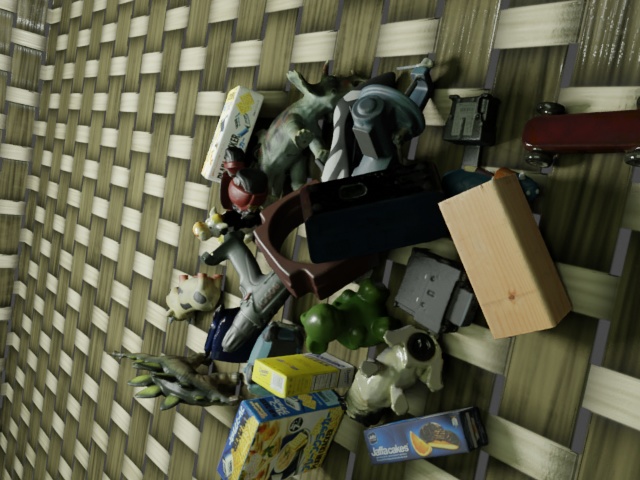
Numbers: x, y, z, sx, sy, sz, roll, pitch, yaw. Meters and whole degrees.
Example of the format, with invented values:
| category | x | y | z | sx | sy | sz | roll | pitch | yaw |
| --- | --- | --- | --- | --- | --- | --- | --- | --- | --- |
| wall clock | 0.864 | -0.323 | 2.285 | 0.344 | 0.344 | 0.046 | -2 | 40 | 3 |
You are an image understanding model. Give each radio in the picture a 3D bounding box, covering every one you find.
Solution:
| category | x | y | z | sx | sy | sz | roll | pitch | yaw |
| --- | --- | --- | --- | --- | --- | --- | --- | --- | --- |
| radio | 0.084 | -0.042 | 0.861 | 0.230 | 0.131 | 0.073 | -12 | 53 | 2 |

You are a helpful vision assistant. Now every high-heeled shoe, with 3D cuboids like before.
| category | x | y | z | sx | sy | sz | roll | pitch | yaw |
| --- | --- | --- | --- | --- | --- | --- | --- | --- | --- |
| high-heeled shoe | 0.080 | -0.184 | 0.962 | 0.248 | 0.086 | 0.145 | -52 | 44 | 10 |

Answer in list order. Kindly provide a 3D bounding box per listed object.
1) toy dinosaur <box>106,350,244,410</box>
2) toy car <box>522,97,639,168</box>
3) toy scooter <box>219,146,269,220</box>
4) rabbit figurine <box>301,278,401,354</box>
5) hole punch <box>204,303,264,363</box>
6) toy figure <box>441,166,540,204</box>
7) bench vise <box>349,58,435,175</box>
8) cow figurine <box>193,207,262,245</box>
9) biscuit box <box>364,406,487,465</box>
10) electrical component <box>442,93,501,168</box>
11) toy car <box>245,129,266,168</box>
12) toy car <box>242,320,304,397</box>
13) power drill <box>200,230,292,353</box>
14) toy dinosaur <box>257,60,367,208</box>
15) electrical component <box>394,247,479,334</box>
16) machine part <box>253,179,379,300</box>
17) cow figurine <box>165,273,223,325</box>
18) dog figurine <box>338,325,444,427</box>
| category | x | y | z | sx | sy | sz | roll | pitch | yaw |
| --- | --- | --- | --- | --- | --- | --- | --- | --- | --- |
| toy dinosaur | -0.354 | 0.331 | 1.312 | 0.472 | 0.198 | 0.105 | 5 | 87 | 44 |
| toy car | 0.369 | -0.142 | 0.720 | 0.202 | 0.053 | 0.089 | 9 | 83 | 49 |
| toy scooter | -0.165 | -0.100 | 1.110 | 0.184 | 0.075 | 0.135 | 51 | 133 | 48 |
| rabbit figurine | 0.031 | 0.139 | 0.955 | 0.159 | 0.170 | 0.121 | -26 | 68 | 40 |
| hole punch | -0.191 | 0.219 | 1.219 | 0.092 | 0.115 | 0.142 | 33 | 110 | 33 |
| toy figure | 0.262 | -0.082 | 0.821 | 0.155 | 0.064 | 0.058 | 7 | 55 | 41 |
| bench vise | 0.134 | -0.194 | 0.903 | 0.129 | 0.223 | 0.240 | 18 | 69 | 40 |
| cow figurine | -0.200 | -0.038 | 1.204 | 0.098 | 0.167 | 0.068 | -46 | 70 | 28 |
| biscuit box | 0.167 | 0.323 | 0.882 | 0.203 | 0.059 | 0.063 | -29 | 67 | 40 |
| electrical component | 0.238 | -0.170 | 0.860 | 0.075 | 0.047 | 0.119 | 17 | 97 | 46 |
| toy car | -0.160 | -0.160 | 1.249 | 0.201 | 0.056 | 0.074 | -64 | 30 | 21 |
| toy car | -0.105 | 0.245 | 1.137 | 0.103 | 0.109 | 0.161 | 9 | 85 | 63 |
| power drill | -0.169 | 0.096 | 1.151 | 0.232 | 0.086 | 0.207 | -42 | 64 | 0 |
| toy dinosaur | -0.065 | -0.197 | 1.126 | 0.404 | 0.131 | 0.192 | -47 | 43 | 38 |
| electrical component | 0.195 | 0.086 | 0.876 | 0.134 | 0.058 | 0.114 | 27 | 108 | 44 |
| machine part | -0.002 | -0.003 | 0.988 | 0.202 | 0.201 | 0.087 | 47 | 163 | 38 |
| cow figurine | -0.330 | 0.152 | 1.385 | 0.195 | 0.085 | 0.127 | -10 | 73 | 44 |
| dog figurine | 0.121 | 0.233 | 0.928 | 0.121 | 0.172 | 0.190 | 58 | 158 | 16 |
